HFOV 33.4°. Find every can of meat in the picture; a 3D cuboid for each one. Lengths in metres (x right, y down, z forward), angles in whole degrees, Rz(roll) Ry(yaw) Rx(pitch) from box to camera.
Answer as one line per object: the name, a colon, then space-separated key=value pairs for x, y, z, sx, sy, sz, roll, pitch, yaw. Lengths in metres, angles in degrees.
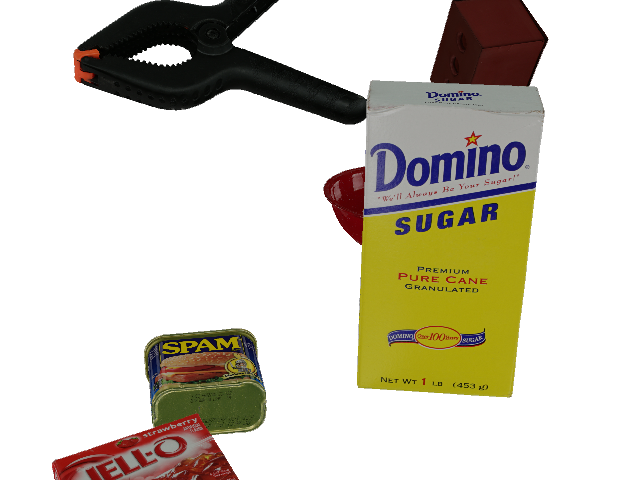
can of meat: x=-0.100 y=0.124 z=0.926 sx=0.102 sy=0.057 sz=0.084 roll=-4 pitch=27 yaw=-9

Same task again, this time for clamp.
clamp: x=-0.072 y=-0.134 z=0.785 sx=0.209 sy=0.165 sz=0.036 roll=-17 pitch=-28 yaw=-19

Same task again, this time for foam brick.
foam brick: x=0.116 y=-0.126 z=0.749 sx=0.051 sy=0.053 sz=0.078 roll=-12 pitch=-36 yaw=-18

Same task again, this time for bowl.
bowl: x=0.082 y=-0.028 z=1.160 sx=0.162 sy=0.055 sz=0.162 roll=3 pitch=25 yaw=-2

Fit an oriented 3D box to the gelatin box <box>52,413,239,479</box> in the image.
gelatin box: x=-0.095 y=0.136 z=0.585 sx=0.089 sy=0.030 sz=0.073 roll=-15 pitch=28 yaw=-20

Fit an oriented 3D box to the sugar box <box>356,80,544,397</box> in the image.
sugar box: x=0.069 y=0.002 z=0.595 sx=0.093 sy=0.176 sz=0.048 roll=2 pitch=29 yaw=4
